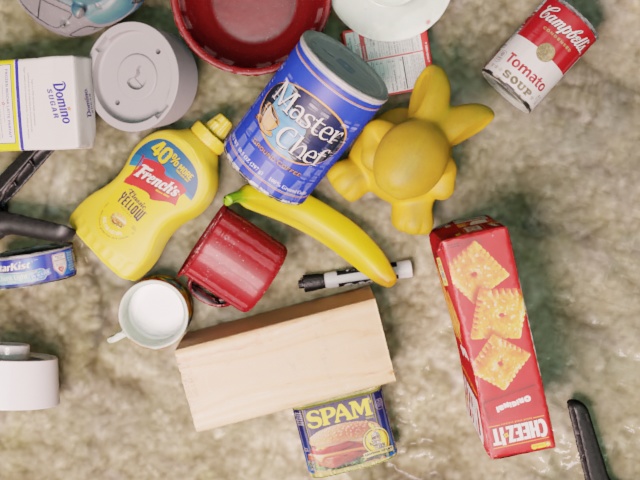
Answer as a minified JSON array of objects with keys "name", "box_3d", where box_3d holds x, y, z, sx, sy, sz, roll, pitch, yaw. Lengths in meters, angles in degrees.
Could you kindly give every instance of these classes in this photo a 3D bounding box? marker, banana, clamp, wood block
[{"name":"marker","box_3d":[0.037,0.038,1.125,0.121,0.020,0.020,-8,95,1]},{"name":"banana","box_3d":[-0.007,-0.013,1.100,0.197,0.069,0.037,25,134,-10]},{"name":"clamp","box_3d":[-0.330,-0.024,1.098,0.171,0.039,0.120,-28,62,6]},{"name":"clamp","box_3d":[0.296,0.279,1.137,0.210,0.036,0.164,31,95,-5]},{"name":"wood block","box_3d":[-0.035,0.121,1.098,0.206,0.091,0.090,-15,95,1]}]

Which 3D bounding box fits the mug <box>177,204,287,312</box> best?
[{"name":"mug","box_3d":[-0.093,0.028,1.097,0.081,0.093,0.117,34,124,-8]}]

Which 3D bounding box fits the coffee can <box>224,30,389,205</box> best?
[{"name":"coffee can","box_3d":[-0.014,-0.119,1.049,0.103,0.102,0.140,38,114,-3]}]

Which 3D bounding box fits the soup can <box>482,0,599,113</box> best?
[{"name":"soup can","box_3d":[0.221,-0.188,1.080,0.068,0.068,0.102,42,95,-3]}]

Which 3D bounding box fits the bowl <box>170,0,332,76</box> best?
[{"name":"bowl","box_3d":[-0.068,-0.246,1.081,0.162,0.055,0.162,0,95,0]}]

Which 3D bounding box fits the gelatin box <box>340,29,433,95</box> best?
[{"name":"gelatin box","box_3d":[0.070,-0.186,1.100,0.089,0.030,0.073,-10,96,2]}]

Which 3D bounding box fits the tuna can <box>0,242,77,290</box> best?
[{"name":"tuna can","box_3d":[-0.294,0.026,1.093,0.086,0.086,0.034,-8,97,1]}]

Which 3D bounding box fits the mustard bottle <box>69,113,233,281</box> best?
[{"name":"mustard bottle","box_3d":[-0.161,-0.055,1.097,0.191,0.058,0.096,-46,75,3]}]

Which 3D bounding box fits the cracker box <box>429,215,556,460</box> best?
[{"name":"cracker box","box_3d":[0.165,0.089,1.057,0.072,0.164,0.214,-12,95,3]}]

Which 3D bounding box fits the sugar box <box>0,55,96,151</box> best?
[{"name":"sugar box","box_3d":[-0.315,-0.135,1.078,0.176,0.048,0.093,0,96,14]}]

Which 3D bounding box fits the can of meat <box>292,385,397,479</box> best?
[{"name":"can of meat","box_3d":[0.025,0.195,1.122,0.102,0.057,0.084,-14,98,2]}]
